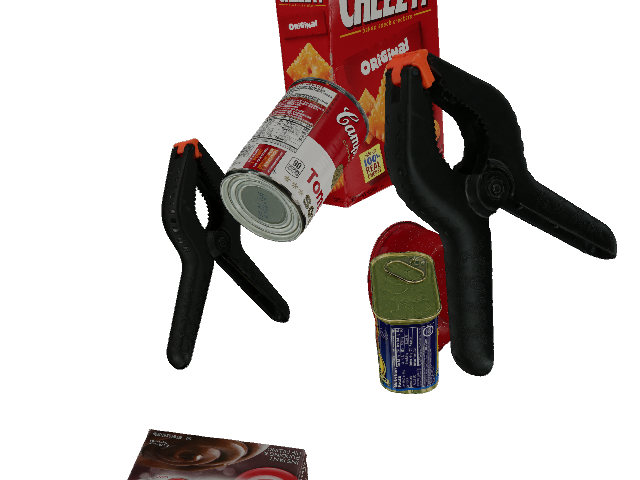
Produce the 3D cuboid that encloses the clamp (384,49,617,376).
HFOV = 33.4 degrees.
[{"bbox_3d":[0.079,-0.016,0.560,0.120,0.171,0.039,-49,19,-24],"label":"clamp"}]

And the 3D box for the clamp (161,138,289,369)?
[{"bbox_3d":[-0.099,0.007,1.031,0.036,0.210,0.164,-8,1,38],"label":"clamp"}]

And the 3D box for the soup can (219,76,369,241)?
[{"bbox_3d":[-0.018,-0.057,0.751,0.068,0.102,0.068,22,-35,16],"label":"soup can"}]

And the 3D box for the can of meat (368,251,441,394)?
[{"bbox_3d":[0.074,0.072,0.934,0.057,0.084,0.102,-4,32,2],"label":"can of meat"}]

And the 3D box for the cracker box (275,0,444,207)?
[{"bbox_3d":[0.043,-0.157,0.988,0.072,0.214,0.163,12,27,38],"label":"cracker box"}]

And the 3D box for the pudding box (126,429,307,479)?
[{"bbox_3d":[-0.071,0.171,0.697,0.113,0.039,0.090,4,29,8],"label":"pudding box"}]

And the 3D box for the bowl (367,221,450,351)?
[{"bbox_3d":[0.126,0.054,1.210,0.055,0.162,0.161,-11,-8,42],"label":"bowl"}]
